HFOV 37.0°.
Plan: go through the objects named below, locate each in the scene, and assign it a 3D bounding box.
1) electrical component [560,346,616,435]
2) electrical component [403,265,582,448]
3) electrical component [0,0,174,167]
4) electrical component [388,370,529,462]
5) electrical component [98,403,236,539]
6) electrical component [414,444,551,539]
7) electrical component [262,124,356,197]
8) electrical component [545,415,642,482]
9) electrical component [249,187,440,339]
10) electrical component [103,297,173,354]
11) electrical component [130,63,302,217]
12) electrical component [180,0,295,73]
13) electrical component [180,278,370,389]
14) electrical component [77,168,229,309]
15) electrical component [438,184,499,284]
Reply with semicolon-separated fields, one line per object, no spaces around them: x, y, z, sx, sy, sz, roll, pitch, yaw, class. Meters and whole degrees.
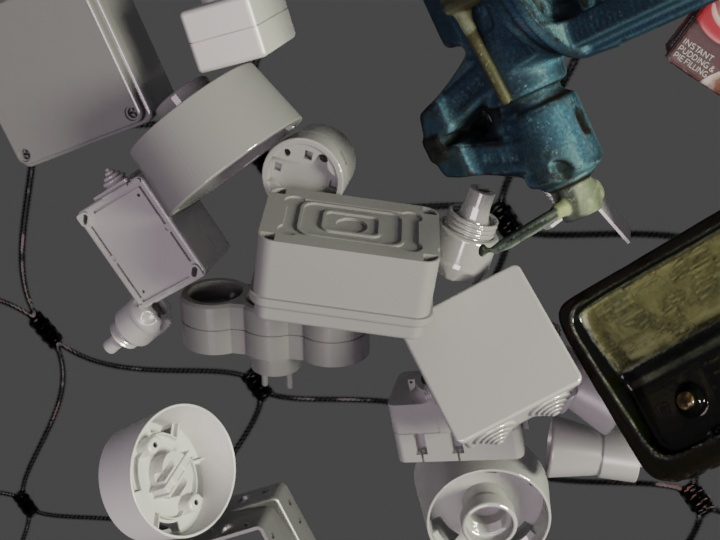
0.152;0.081;0.737;0.055;0.045;0.045;25;117;4;electrical component
0.086;0.059;0.703;0.100;0.048;0.099;-28;68;3;electrical component
-0.198;-0.140;0.727;0.109;0.056;0.108;-17;108;21;electrical component
0.070;0.098;0.762;0.089;0.050;0.055;-5;112;17;electrical component
-0.148;0.157;0.822;0.064;0.099;0.099;-20;107;28;electrical component
0.091;0.169;0.794;0.099;0.064;0.099;0;115;0;electrical component
-0.032;-0.068;0.719;0.055;0.047;0.055;5;114;12;electrical component
0.166;0.128;0.757;0.065;0.044;0.044;7;114;7;electrical component
-0.009;-0.005;0.676;0.113;0.078;0.057;8;120;-1;electrical component
-0.171;0.043;0.811;0.061;0.035;0.035;-37;99;27;electrical component
-0.098;-0.090;0.697;0.108;0.108;0.060;-35;95;25;electrical component
-0.082;-0.172;0.677;0.047;0.065;0.076;-11;110;19;electrical component
-0.061;0.052;0.776;0.138;0.052;0.073;5;114;12;electrical component
-0.146;-0.034;0.756;0.062;0.061;0.096;-27;103;24;electrical component
0.072;-0.026;0.713;0.043;0.043;0.062;20;114;6;electrical component
